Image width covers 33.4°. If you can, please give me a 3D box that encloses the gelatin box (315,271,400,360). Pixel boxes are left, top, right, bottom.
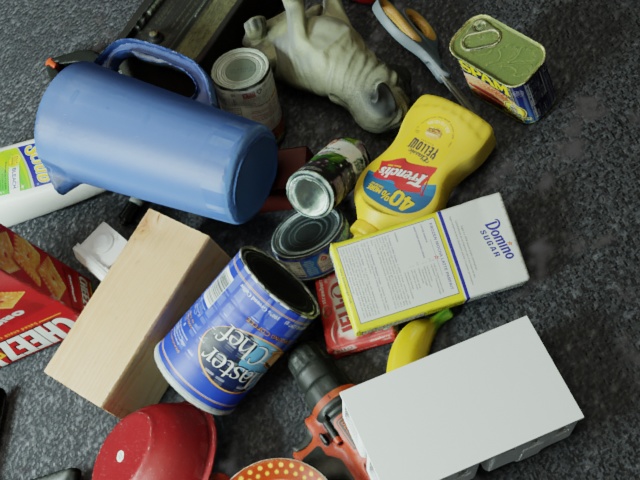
[{"bbox_3d":[0.038,0.069,1.089,0.073,0.030,0.089,-18,59,15],"label":"gelatin box"}]

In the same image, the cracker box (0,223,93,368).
[{"bbox_3d":[-0.368,0.065,1.156,0.164,0.213,0.072,-22,61,12],"label":"cracker box"}]

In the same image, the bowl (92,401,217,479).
[{"bbox_3d":[-0.175,0.222,1.053,0.162,0.055,0.162,-34,37,30],"label":"bowl"}]

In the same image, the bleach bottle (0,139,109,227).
[{"bbox_3d":[-0.303,-0.093,1.289,0.251,0.068,0.102,-17,61,17],"label":"bleach bottle"}]

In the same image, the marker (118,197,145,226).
[{"bbox_3d":[-0.204,-0.069,1.269,0.020,0.020,0.121,21,75,30],"label":"marker"}]

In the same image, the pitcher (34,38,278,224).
[{"bbox_3d":[-0.168,-0.110,1.138,0.243,0.149,0.144,18,37,22],"label":"pitcher"}]

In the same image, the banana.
[{"bbox_3d":[0.098,0.155,1.017,0.070,0.037,0.198,-11,62,18],"label":"banana"}]

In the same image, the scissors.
[{"bbox_3d":[0.136,-0.193,1.178,0.202,0.096,0.016,48,122,6],"label":"scissors"}]

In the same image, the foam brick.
[{"bbox_3d":[-0.041,-0.067,1.178,0.078,0.053,0.051,-5,63,20],"label":"foam brick"}]

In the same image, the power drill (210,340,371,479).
[{"bbox_3d":[-0.029,0.210,1.032,0.187,0.057,0.185,-38,57,2],"label":"power drill"}]

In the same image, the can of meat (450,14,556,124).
[{"bbox_3d":[0.193,-0.176,1.113,0.102,0.084,0.057,38,84,32],"label":"can of meat"}]

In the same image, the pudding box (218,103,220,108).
[{"bbox_3d":[-0.156,-0.176,1.289,0.114,0.039,0.090,34,80,32],"label":"pudding box"}]

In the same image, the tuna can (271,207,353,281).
[{"bbox_3d":[-0.007,0.001,1.123,0.086,0.033,0.086,-18,37,14],"label":"tuna can"}]

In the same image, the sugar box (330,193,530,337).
[{"bbox_3d":[0.105,0.025,1.041,0.176,0.048,0.093,-16,79,-3],"label":"sugar box"}]

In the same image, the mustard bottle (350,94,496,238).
[{"bbox_3d":[0.092,-0.057,1.107,0.096,0.058,0.191,32,77,27],"label":"mustard bottle"}]

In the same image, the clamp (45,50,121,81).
[{"bbox_3d":[-0.288,-0.189,1.353,0.172,0.039,0.120,14,66,31],"label":"clamp"}]

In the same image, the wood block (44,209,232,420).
[{"bbox_3d":[-0.187,0.085,1.143,0.091,0.090,0.206,24,76,30],"label":"wood block"}]

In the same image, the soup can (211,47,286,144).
[{"bbox_3d":[-0.080,-0.157,1.201,0.068,0.102,0.068,-5,52,7],"label":"soup can"}]

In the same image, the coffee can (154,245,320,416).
[{"bbox_3d":[-0.083,0.091,1.068,0.140,0.102,0.103,-49,56,14],"label":"coffee can"}]

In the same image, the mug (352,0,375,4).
[{"bbox_3d":[0.044,-0.332,1.260,0.117,0.093,0.081,8,70,59],"label":"mug"}]

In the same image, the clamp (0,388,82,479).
[{"bbox_3d":[-0.372,0.273,1.160,0.210,0.036,0.165,-45,56,-2],"label":"clamp"}]
